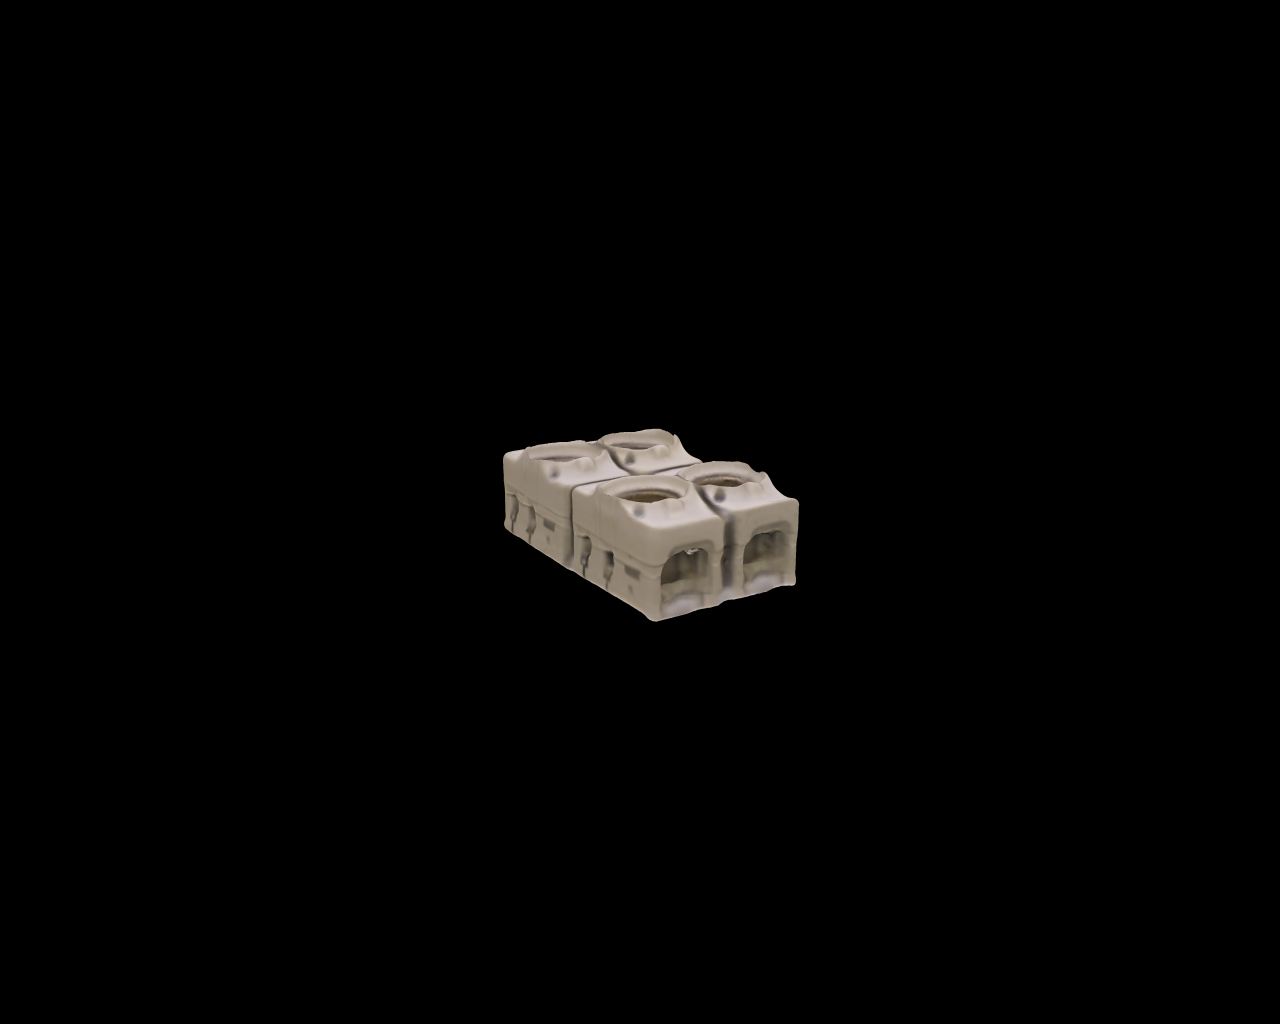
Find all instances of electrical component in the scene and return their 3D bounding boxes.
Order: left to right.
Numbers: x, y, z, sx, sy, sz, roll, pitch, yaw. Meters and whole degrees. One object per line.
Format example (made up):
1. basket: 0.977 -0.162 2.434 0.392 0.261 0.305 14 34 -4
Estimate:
1. electrical component: 0.001 -0.003 0.650 0.105 0.060 0.186 -11 21 -30
